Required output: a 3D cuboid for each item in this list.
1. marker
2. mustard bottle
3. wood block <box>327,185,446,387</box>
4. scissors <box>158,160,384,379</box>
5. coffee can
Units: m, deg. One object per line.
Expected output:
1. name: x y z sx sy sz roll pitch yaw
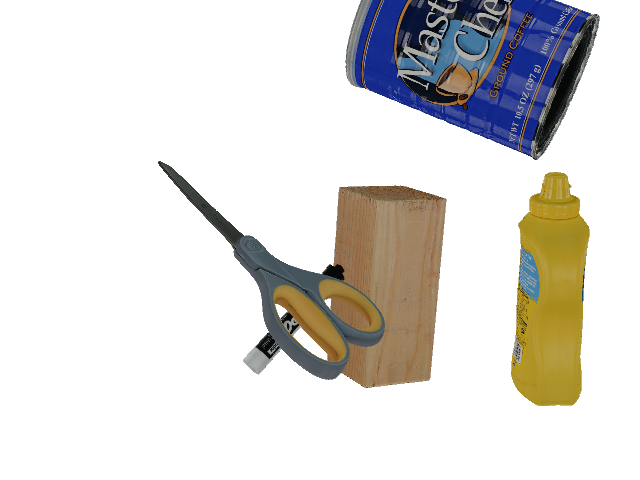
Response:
1. marker: -0.021 0.067 0.934 0.020 0.121 0.020 38 -17 14
2. mustard bottle: 0.195 0.037 0.907 0.058 0.192 0.096 -1 18 2
3. wood block: 0.071 0.048 1.187 0.090 0.206 0.091 -3 14 -29
4. scissors: -0.028 0.012 0.718 0.096 0.016 0.202 -3 45 -40
5. coffee can: 0.102 -0.128 0.722 0.140 0.103 0.102 25 7 15
